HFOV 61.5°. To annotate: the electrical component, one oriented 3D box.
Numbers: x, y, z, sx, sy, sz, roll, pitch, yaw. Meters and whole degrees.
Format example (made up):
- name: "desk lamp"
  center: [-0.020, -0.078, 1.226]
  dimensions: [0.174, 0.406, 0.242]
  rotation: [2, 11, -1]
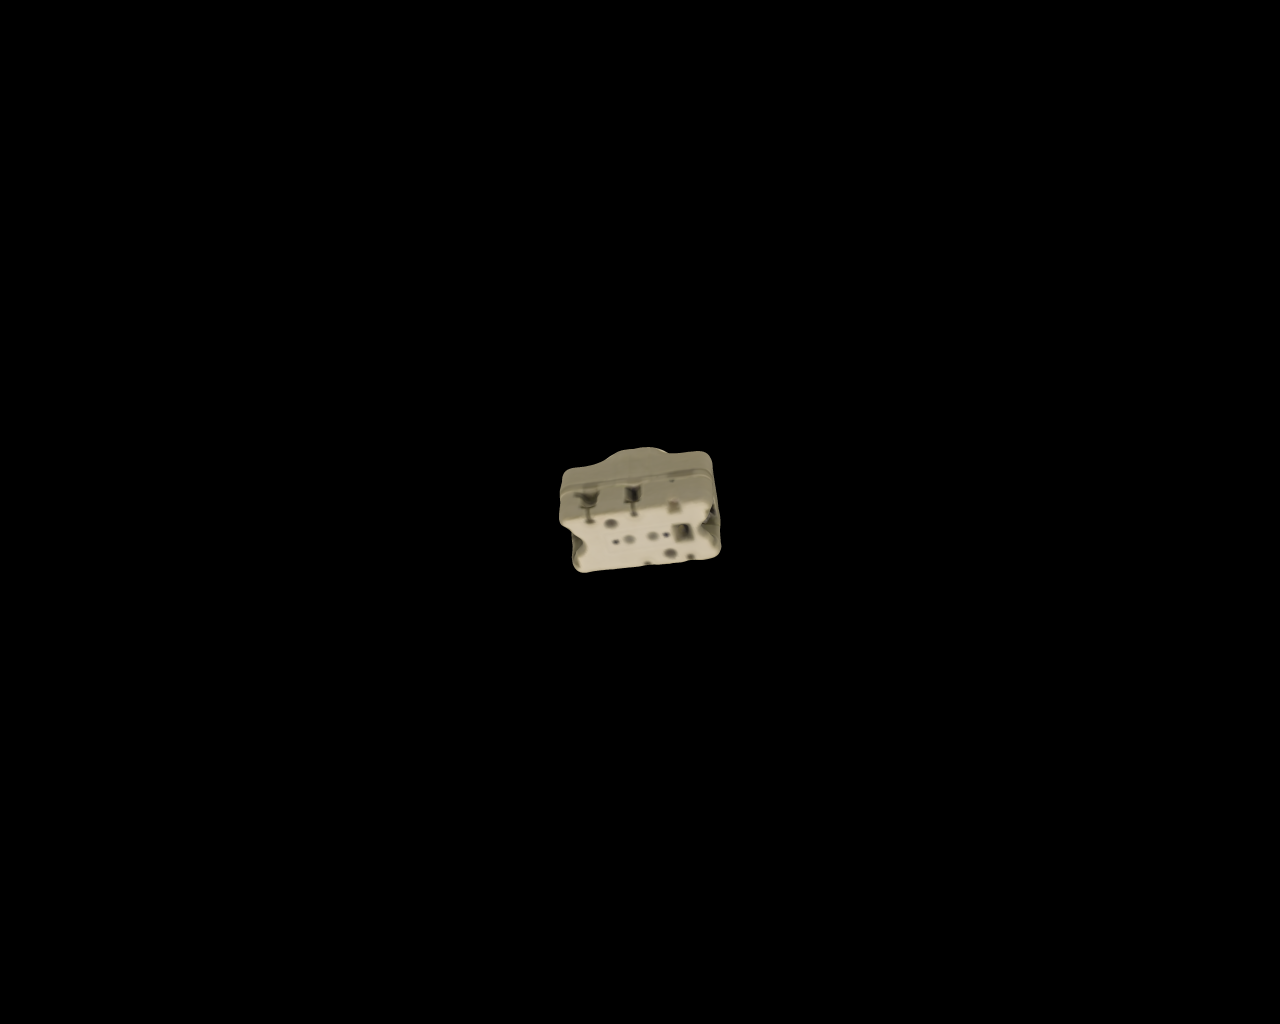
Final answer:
- name: "electrical component"
  center: [0.001, -0.003, 0.650]
  dimensions: [0.089, 0.050, 0.056]
  rotation: [-7, 40, 6]
